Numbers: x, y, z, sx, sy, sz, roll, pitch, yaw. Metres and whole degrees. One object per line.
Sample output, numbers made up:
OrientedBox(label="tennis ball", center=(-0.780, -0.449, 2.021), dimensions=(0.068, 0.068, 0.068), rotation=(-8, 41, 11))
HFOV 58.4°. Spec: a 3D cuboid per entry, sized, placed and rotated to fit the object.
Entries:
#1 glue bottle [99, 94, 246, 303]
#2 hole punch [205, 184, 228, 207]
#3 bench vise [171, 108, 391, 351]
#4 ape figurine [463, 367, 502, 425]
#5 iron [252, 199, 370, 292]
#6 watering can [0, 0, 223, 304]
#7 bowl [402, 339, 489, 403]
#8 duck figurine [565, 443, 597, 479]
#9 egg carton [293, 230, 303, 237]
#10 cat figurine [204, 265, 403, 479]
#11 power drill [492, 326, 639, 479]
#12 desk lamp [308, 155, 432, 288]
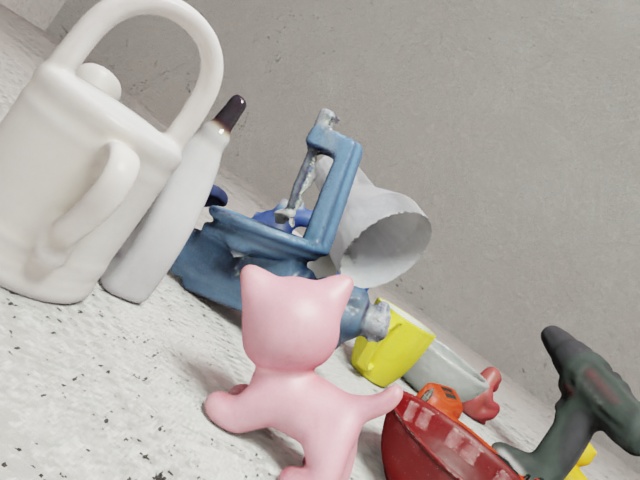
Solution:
OrientedBox(label="glue bottle", center=(-0.111, -0.039, 0.440), dimensions=(0.037, 0.173, 0.077), rotation=(33, 5, -44))
OrientedBox(label="hole punch", center=(-0.169, -0.045, 0.624), dimensions=(0.101, 0.091, 0.109), rotation=(37, 3, 12))
OrientedBox(label="bench vise", center=(-0.008, 0.000, 0.549), dimensions=(0.207, 0.219, 0.121), rotation=(36, 3, -7))
OrientedBox(label="ape figurine", center=(0.278, 0.260, 0.982), dimensions=(0.076, 0.092, 0.077), rotation=(35, 4, -30))
OrientedBox(label="iron", center=(-0.018, 0.015, 0.901), dimensions=(0.258, 0.141, 0.118), rotation=(36, 3, -4))
OrientedBox(label="watering can", center=(-0.142, -0.070, 0.362), dimensions=(0.172, 0.194, 0.101), rotation=(39, 4, 30))
OrientedBox(label="bowl", center=(0.171, 0.199, 0.883), dimensions=(0.167, 0.074, 0.167), rotation=(36, 3, -2))
OrientedBox(label="duck figurine", center=(0.430, 0.378, 0.965), dimensions=(0.104, 0.086, 0.078), rotation=(40, 4, 42))
OrientedBox(label="egg carton", center=(-0.067, 0.013, 1.042), dimensions=(0.107, 0.069, 0.150), rotation=(37, 3, 7))
OrientedBox(label="cat figurine", center=(-0.009, 0.077, 0.360), dimensions=(0.127, 0.117, 0.067), rotation=(37, 3, 15))
OrientedBox(label="power drill", center=(0.351, 0.253, 0.827), dimensions=(0.076, 0.208, 0.229), rotation=(35, 4, -31))
OrientedBox(label="desk lamp", center=(0.007, 0.003, 0.710), dimensions=(0.202, 0.213, 0.118), rotation=(40, 4, 41))
